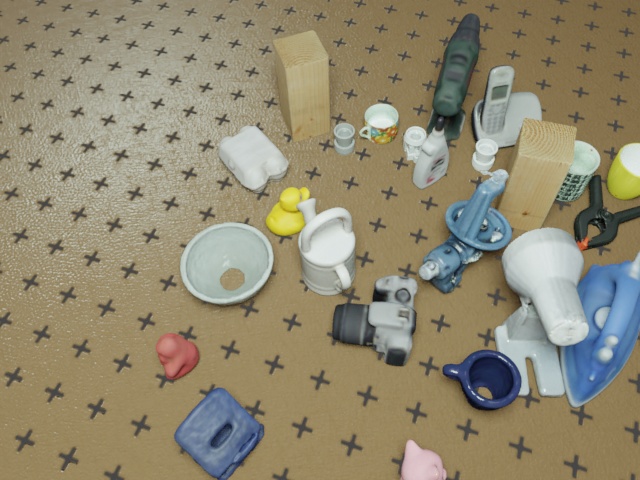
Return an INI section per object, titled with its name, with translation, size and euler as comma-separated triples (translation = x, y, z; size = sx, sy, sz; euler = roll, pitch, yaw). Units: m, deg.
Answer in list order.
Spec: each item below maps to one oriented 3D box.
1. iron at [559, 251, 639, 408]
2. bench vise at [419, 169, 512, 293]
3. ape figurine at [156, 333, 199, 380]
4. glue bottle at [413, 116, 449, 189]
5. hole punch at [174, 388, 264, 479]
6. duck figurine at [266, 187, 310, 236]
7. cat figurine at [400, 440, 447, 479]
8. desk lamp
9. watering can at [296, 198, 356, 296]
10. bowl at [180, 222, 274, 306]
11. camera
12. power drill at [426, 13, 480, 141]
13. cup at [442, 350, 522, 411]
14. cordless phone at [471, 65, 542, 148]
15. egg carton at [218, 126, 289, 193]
[iron]
translation = 0.467, 0.138, 0.925
size = 0.118, 0.141, 0.259
euler = 23, 61, 16
[bench vise]
translation = 0.262, -0.010, 0.981
size = 0.121, 0.220, 0.208
euler = 24, 61, 17
[ape figurine]
translation = -0.244, 0.187, 0.950
size = 0.076, 0.092, 0.078
euler = 0, 57, 2
[glue bottle]
translation = 0.223, -0.175, 1.118
size = 0.078, 0.173, 0.037
euler = -37, 63, -19
[hole punch]
translation = -0.151, 0.296, 0.876
size = 0.101, 0.091, 0.109
euler = 33, 64, 21
[duck figurine]
translation = -0.059, -0.063, 1.107
size = 0.105, 0.086, 0.077
euler = -33, 62, -18
[cat figurine]
translation = 0.147, 0.356, 0.811
size = 0.067, 0.118, 0.128
euler = 2, 57, 4
[desk lamp]
translation = 0.351, 0.116, 0.901
size = 0.118, 0.214, 0.203
euler = -1, 57, 2
[watering can]
translation = 0.007, 0.004, 0.997
size = 0.172, 0.194, 0.101
euler = 38, 66, 23
[bowl]
translation = -0.164, 0.054, 1.042
size = 0.167, 0.075, 0.167
euler = -1, 57, 2
[camera]
translation = 0.093, 0.127, 0.971
size = 0.136, 0.101, 0.143
euler = 5, 58, 6
[power drill]
translation = 0.277, -0.319, 1.187
size = 0.075, 0.208, 0.230
euler = 14, 59, 11
[cup]
translation = 0.247, 0.229, 0.903
size = 0.117, 0.095, 0.092
euler = 10, 58, 9
[cordless phone]
translation = 0.392, -0.281, 1.172
size = 0.147, 0.185, 0.094
euler = -14, 58, -6
[egg carton]
translation = -0.141, -0.170, 1.189
size = 0.107, 0.069, 0.150
euler = -34, 62, -18
